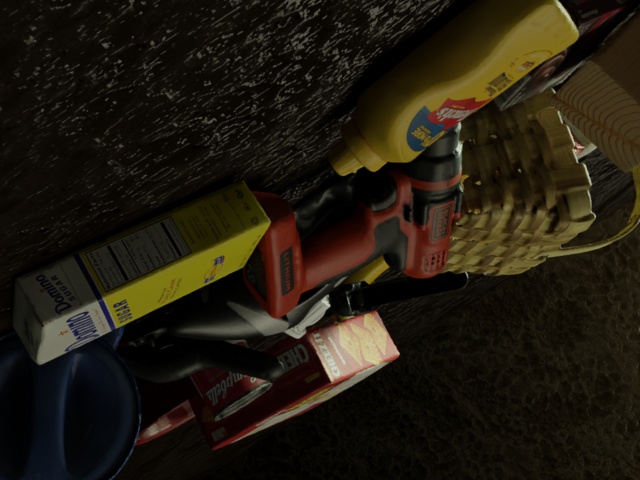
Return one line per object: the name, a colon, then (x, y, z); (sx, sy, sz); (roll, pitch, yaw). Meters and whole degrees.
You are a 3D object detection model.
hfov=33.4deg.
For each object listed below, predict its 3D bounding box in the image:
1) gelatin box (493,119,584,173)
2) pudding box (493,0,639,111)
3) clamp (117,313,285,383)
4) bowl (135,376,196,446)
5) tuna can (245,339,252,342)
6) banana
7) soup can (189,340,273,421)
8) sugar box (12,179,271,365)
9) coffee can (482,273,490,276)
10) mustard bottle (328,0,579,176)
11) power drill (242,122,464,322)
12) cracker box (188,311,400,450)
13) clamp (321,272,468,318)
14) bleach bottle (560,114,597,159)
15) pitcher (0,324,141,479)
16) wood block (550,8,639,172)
gelatin box: (0.218, -0.097, 1.110); (0.030, 0.073, 0.089); (-20, 162, -50)
pudding box: (0.192, -0.161, 0.860); (0.089, 0.039, 0.114); (-25, 167, -37)
clamp: (-0.105, 0.097, 0.962); (0.171, 0.039, 0.120); (-17, -151, 3)
bowl: (-0.165, 0.178, 1.262); (0.162, 0.055, 0.162); (-32, 168, -8)
tuna can: (-0.071, 0.082, 1.173); (0.086, 0.034, 0.086); (-31, 169, -7)
banana: (0.079, 0.026, 1.292); (0.198, 0.037, 0.069); (-41, 139, 0)
soup can: (-0.103, 0.121, 1.076); (0.068, 0.102, 0.068); (-31, 168, -7)
sugar box: (-0.126, 0.023, 0.751); (0.176, 0.048, 0.093); (-29, 168, -25)
coffee can: (0.244, -0.034, 1.364); (0.140, 0.103, 0.102); (-37, 168, 22)
mustard bottle: (0.084, -0.108, 0.742); (0.192, 0.058, 0.096); (-36, 166, 17)
power drill: (0.030, -0.026, 0.838); (0.187, 0.057, 0.184); (-19, 131, -22)
cracker box: (-0.024, 0.152, 1.199); (0.164, 0.072, 0.213); (-32, 169, 21)
clamp: (0.035, 0.065, 1.161); (0.164, 0.036, 0.210); (-9, 177, -38)
bleach bottle: (0.320, -0.146, 1.209); (0.103, 0.068, 0.250); (-27, 179, 41)
pitcher: (-0.213, 0.148, 0.874); (0.149, 0.145, 0.243); (-17, 168, -16)
wood block: (0.299, -0.164, 0.873); (0.206, 0.091, 0.090); (-45, 177, -17)
